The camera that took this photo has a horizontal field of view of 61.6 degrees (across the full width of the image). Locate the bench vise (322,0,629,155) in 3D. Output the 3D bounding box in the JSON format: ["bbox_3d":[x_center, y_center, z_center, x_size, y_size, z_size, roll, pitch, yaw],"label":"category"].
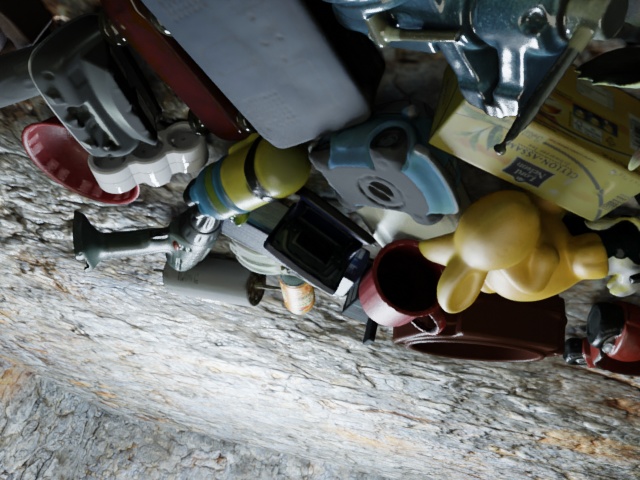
[{"bbox_3d":[0.061,-0.183,0.317,0.240,0.129,0.224,51,179,-42],"label":"bench vise"}]

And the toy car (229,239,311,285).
[{"bbox_3d":[-0.044,0.030,0.828,0.202,0.056,0.073,13,149,7],"label":"toy car"}]

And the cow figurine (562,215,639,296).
[{"bbox_3d":[0.275,0.011,0.617,0.168,0.068,0.098,0,140,21],"label":"cow figurine"}]

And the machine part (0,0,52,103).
[{"bbox_3d":[-0.371,-0.231,0.577,0.179,0.056,0.179,13,148,8],"label":"machine part"}]

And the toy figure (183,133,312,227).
[{"bbox_3d":[-0.088,-0.069,0.642,0.180,0.089,0.082,-21,139,30],"label":"toy figure"}]

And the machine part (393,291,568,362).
[{"bbox_3d":[0.215,0.116,0.748,0.201,0.087,0.201,11,161,-10],"label":"machine part"}]

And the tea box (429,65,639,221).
[{"bbox_3d":[0.187,-0.099,0.457,0.170,0.098,0.068,24,148,-7],"label":"tea box"}]

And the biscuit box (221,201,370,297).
[{"bbox_3d":[-0.034,0.002,0.746,0.203,0.059,0.062,29,148,0],"label":"biscuit box"}]

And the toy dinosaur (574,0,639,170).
[{"bbox_3d":[0.198,-0.190,0.295,0.192,0.131,0.404,-18,128,44],"label":"toy dinosaur"}]

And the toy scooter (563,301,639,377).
[{"bbox_3d":[0.433,0.146,0.749,0.135,0.075,0.183,11,152,12],"label":"toy scooter"}]

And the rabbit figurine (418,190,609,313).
[{"bbox_3d":[0.178,-0.002,0.528,0.162,0.122,0.173,-24,158,24],"label":"rabbit figurine"}]

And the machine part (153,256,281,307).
[{"bbox_3d":[-0.185,0.068,0.944,0.243,0.079,0.079,8,148,18],"label":"machine part"}]

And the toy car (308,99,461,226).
[{"bbox_3d":[0.073,-0.085,0.532,0.162,0.103,0.109,11,151,45],"label":"toy car"}]

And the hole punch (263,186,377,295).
[{"bbox_3d":[-0.001,-0.002,0.668,0.142,0.092,0.116,33,-174,-2],"label":"hole punch"}]

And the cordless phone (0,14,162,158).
[{"bbox_3d":[-0.279,-0.143,0.574,0.184,0.089,0.146,-15,145,3],"label":"cordless phone"}]

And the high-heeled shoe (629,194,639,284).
[{"bbox_3d":[0.372,-0.036,0.500,0.145,0.086,0.248,-13,133,7],"label":"high-heeled shoe"}]

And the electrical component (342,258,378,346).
[{"bbox_3d":[0.068,0.097,0.816,0.048,0.119,0.075,23,152,-8],"label":"electrical component"}]

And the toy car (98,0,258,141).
[{"bbox_3d":[-0.133,-0.174,0.546,0.089,0.053,0.202,7,153,35],"label":"toy car"}]

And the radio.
[{"bbox_3d":[-0.048,-0.188,0.463,0.131,0.073,0.229,-8,143,35],"label":"radio"}]

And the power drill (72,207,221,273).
[{"bbox_3d":[-0.257,-0.010,0.809,0.207,0.086,0.232,-9,163,-18],"label":"power drill"}]
